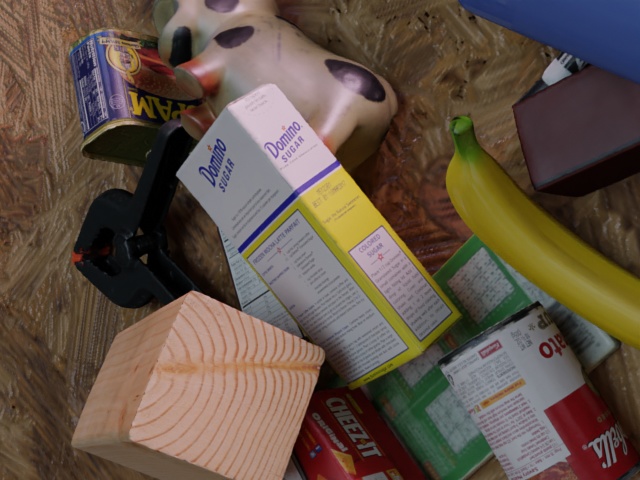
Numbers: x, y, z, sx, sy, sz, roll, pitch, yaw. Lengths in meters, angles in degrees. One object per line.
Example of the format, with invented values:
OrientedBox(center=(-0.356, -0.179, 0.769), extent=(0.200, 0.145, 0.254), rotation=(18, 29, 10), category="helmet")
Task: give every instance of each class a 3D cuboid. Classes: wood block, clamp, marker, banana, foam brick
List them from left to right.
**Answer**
OrientedBox(center=(-0.134, -0.006, 0.804), extent=(0.210, 0.036, 0.164), rotation=(3, 103, 52), category="clamp")
OrientedBox(center=(-0.086, 0.103, 0.678), extent=(0.206, 0.090, 0.090), rotation=(-29, 38, 66), category="wood block")
OrientedBox(center=(0.136, 0.013, 0.566), extent=(0.198, 0.069, 0.037), rotation=(38, 82, 2), category="banana")
OrientedBox(center=(0.153, -0.112, 0.605), extent=(0.121, 0.020, 0.020), rotation=(-51, 58, 26), category="marker")
OrientedBox(center=(0.154, -0.062, 0.580), extent=(0.078, 0.052, 0.051), rotation=(-26, 71, 35), category="foam brick")

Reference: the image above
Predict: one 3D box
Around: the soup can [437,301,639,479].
OrientedBox(center=(0.117, 0.093, 0.576), extent=(0.069, 0.068, 0.102), rotation=(-38, 77, 32), category="soup can")

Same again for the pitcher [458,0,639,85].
OrientedBox(center=(0.183, -0.124, 0.465), extent=(0.243, 0.144, 0.149), rotation=(26, 109, 25), category="pitcher")

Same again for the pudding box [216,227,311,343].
OrientedBox(center=(-0.018, 0.021, 0.731), extent=(0.090, 0.039, 0.113), rotation=(-32, 65, 37), category="pudding box")

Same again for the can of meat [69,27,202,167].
OrientedBox(center=(-0.134, -0.105, 0.798), extent=(0.058, 0.101, 0.084), rotation=(-28, 67, 37), category="can of meat")

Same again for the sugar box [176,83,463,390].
OrientedBox(center=(-0.004, 0.001, 0.633), extent=(0.176, 0.048, 0.093), rotation=(54, 146, 2), category="sugar box")

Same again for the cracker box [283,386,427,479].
OrientedBox(center=(-0.003, 0.224, 0.673), extent=(0.164, 0.071, 0.214), rotation=(52, 124, 30), category="cracker box")
